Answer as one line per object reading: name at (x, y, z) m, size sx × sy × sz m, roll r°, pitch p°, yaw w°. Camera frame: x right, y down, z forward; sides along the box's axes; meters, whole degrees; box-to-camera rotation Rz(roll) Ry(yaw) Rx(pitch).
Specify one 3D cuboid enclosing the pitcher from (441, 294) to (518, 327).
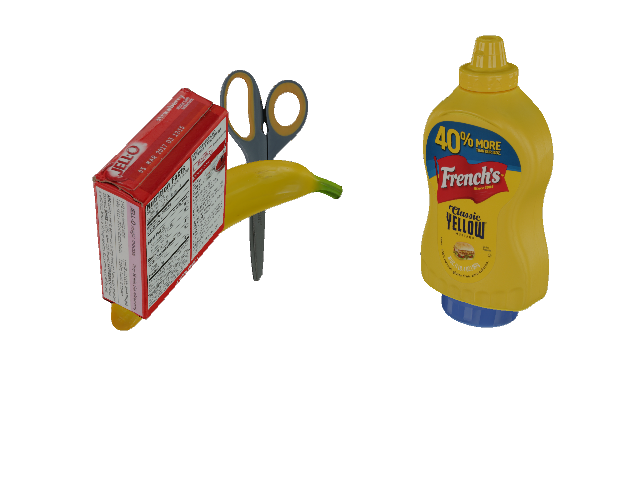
pitcher at (0.220, -0.007, 1.445) m, size 0.149 × 0.243 × 0.145 m, roll 5°, pitch 23°, yaw 3°

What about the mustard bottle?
mustard bottle at (0.118, -0.050, 0.761) m, size 0.096 × 0.192 × 0.058 m, roll 18°, pitch 30°, yaw 40°

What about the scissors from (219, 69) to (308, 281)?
scissors at (-0.044, -0.069, 1.038) m, size 0.096 × 0.202 × 0.016 m, roll -16°, pitch 6°, yaw -17°

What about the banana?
banana at (-0.081, -0.005, 0.765) m, size 0.198 × 0.069 × 0.037 m, roll -31°, pitch 25°, yaw 7°

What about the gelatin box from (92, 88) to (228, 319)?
gelatin box at (-0.076, -0.017, 0.513) m, size 0.030 × 0.089 × 0.073 m, roll 25°, pitch 51°, yaw 14°
